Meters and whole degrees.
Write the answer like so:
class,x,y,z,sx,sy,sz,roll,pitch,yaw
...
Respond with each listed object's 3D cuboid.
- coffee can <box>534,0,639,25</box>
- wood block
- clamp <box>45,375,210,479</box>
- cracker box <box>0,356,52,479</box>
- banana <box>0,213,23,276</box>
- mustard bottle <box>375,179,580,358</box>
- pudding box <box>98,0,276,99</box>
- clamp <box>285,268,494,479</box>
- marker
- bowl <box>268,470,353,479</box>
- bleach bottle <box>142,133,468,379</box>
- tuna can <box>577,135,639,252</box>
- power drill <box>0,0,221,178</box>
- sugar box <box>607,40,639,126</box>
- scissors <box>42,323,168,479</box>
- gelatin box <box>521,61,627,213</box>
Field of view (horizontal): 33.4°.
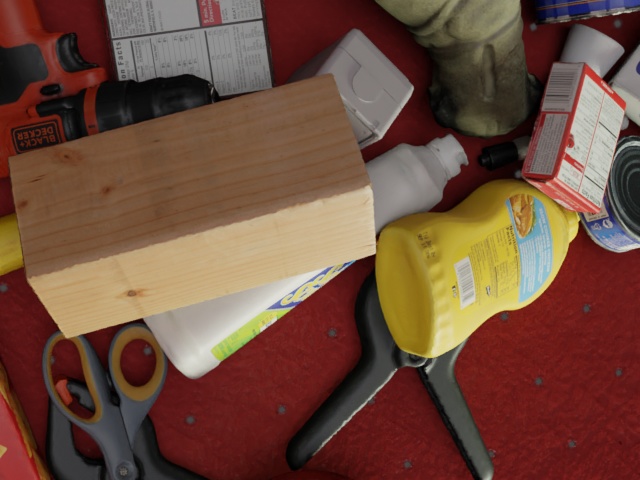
class,x,y,z,sx,sy,sz,roll,pitch,yaw
coffee can,0.198,-0.230,0.758,0.102,0.103,0.140,-10,100,-11
wood block,-0.076,-0.020,0.668,0.206,0.091,0.090,-15,61,-4
clamp,-0.150,0.178,0.772,0.120,0.039,0.171,-45,99,-20
cracker box,-0.271,0.181,0.732,0.164,0.072,0.213,-20,102,-8
banana,-0.182,0.008,0.738,0.197,0.037,0.069,-16,79,-16
mustard bottle,0.127,0.008,0.776,0.191,0.058,0.096,-23,109,-36
pudding box,-0.092,-0.139,0.742,0.113,0.039,0.090,-9,101,-8
clamp,0.058,0.087,0.807,0.164,0.036,0.210,1,96,-13
marker,0.178,-0.078,0.818,0.121,0.020,0.020,-17,101,-9
bowl,-0.021,0.221,0.781,0.162,0.055,0.162,-16,130,-20
bleach bottle,-0.005,0.001,0.748,0.250,0.102,0.068,-34,78,-6
tuna can,0.233,-0.035,0.810,0.086,0.034,0.086,8,75,-32
power drill,-0.167,-0.140,0.690,0.184,0.057,0.187,-10,99,12
sugar box,0.300,-0.155,0.803,0.093,0.048,0.176,35,82,5
scissors,-0.126,0.147,0.754,0.096,0.016,0.202,-29,94,-23
gelatin box,0.181,-0.072,0.757,0.073,0.030,0.089,25,79,-47
